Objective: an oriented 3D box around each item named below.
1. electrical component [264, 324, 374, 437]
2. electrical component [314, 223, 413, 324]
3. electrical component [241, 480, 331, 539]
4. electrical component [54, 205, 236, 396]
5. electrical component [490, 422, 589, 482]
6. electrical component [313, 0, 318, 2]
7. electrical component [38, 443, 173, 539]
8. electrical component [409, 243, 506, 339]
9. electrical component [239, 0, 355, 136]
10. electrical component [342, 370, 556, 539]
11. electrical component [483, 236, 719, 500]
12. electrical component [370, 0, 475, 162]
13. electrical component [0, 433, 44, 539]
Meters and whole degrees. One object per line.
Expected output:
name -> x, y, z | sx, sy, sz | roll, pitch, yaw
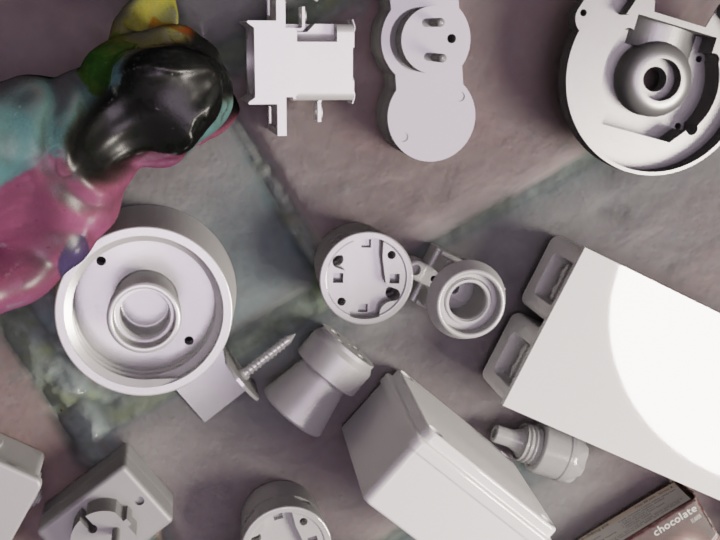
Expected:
electrical component -> -0.025, 0.067, 0.655 | 0.045, 0.045, 0.055 | 39, 93, -15
electrical component -> 0.000, 0.000, 0.644 | 0.055, 0.047, 0.055 | -2, 103, -9
electrical component -> -0.048, 0.163, 0.672 | 0.055, 0.047, 0.055 | -2, 103, -9
electrical component -> -0.124, 0.020, 0.620 | 0.108, 0.060, 0.108 | -2, 103, -9
electrical component -> 0.114, 0.114, 0.696 | 0.061, 0.035, 0.035 | 19, 99, -11
electrical component -> -0.015, -0.182, 0.607 | 0.035, 0.035, 0.061 | 25, 99, -14
electrical component -> -0.151, 0.151, 0.636 | 0.066, 0.076, 0.047 | -37, 106, 0
electrical component -> 0.060, 0.014, 0.653 | 0.066, 0.055, 0.048 | 25, 97, -14
electrical component -> -0.035, -0.119, 0.615 | 0.064, 0.042, 0.081 | -3, 104, -13
electrical component -> 0.050, 0.126, 0.649 | 0.109, 0.108, 0.056 | 40, 96, -15
electrical component -> 0.185, 0.065, 0.683 | 0.186, 0.060, 0.105 | 25, 97, -14
electrical component -> 0.037, -0.130, 0.607 | 0.052, 0.073, 0.138 | -7, 103, -8
electrical component -> -0.243, 0.133, 0.630 | 0.100, 0.048, 0.099 | 28, 96, -14
